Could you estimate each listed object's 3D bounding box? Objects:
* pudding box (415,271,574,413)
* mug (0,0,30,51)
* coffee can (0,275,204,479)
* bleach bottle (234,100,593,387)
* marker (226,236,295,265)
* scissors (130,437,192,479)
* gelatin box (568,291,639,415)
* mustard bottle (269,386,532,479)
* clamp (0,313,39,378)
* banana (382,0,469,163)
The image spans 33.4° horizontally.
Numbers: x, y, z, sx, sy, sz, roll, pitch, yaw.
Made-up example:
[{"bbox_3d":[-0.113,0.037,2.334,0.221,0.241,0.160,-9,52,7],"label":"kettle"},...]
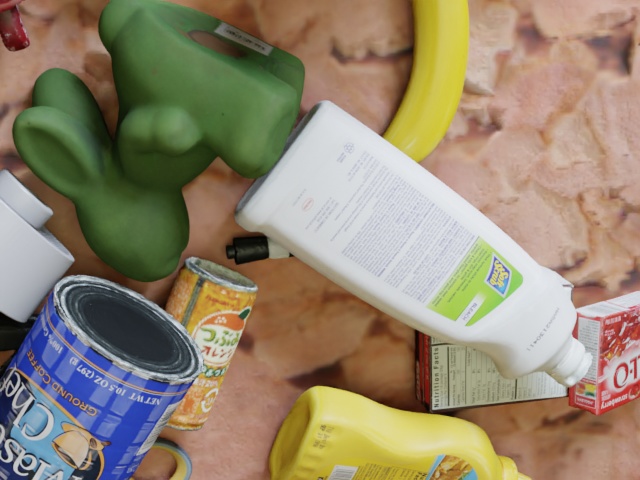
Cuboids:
[{"bbox_3d":[0.125,0.073,0.773,0.113,0.039,0.090,-3,103,-10],"label":"pudding box"},{"bbox_3d":[-0.194,-0.167,0.619,0.093,0.081,0.117,-22,107,-7],"label":"mug"},{"bbox_3d":[-0.151,0.108,0.658,0.102,0.103,0.140,29,105,-18],"label":"coffee can"},{"bbox_3d":[0.072,0.020,0.704,0.250,0.068,0.102,37,93,-9],"label":"bleach bottle"},{"bbox_3d":[-0.005,0.001,0.735,0.121,0.020,0.020,-7,104,-11],"label":"marker"},{"bbox_3d":[-0.175,0.153,0.735,0.201,0.016,0.096,33,90,-14],"label":"scissors"},{"bbox_3d":[0.220,0.081,0.781,0.089,0.030,0.073,-10,106,-41],"label":"gelatin box"},{"bbox_3d":[0.066,0.162,0.762,0.191,0.058,0.096,15,128,-16],"label":"mustard bottle"},{"bbox_3d":[-0.244,0.105,0.687,0.171,0.039,0.120,-19,131,-20],"label":"clamp"},{"bbox_3d":[0.067,-0.130,0.711,0.069,0.037,0.198,7,102,-15],"label":"banana"}]
